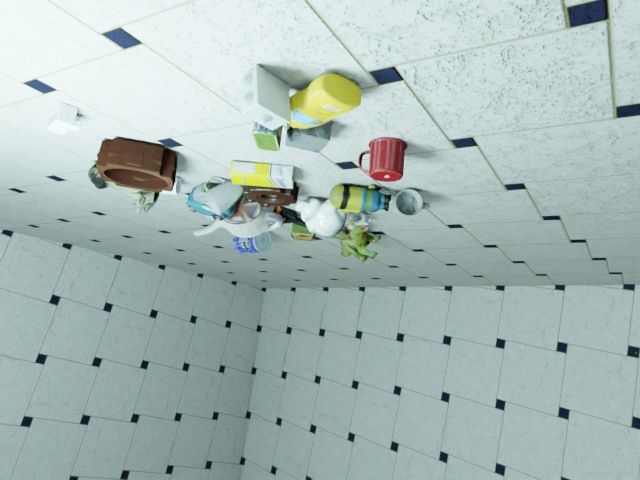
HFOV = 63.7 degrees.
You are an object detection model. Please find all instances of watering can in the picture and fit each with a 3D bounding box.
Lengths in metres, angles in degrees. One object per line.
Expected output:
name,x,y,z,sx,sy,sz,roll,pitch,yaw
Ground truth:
watering can,-0.305,-0.067,1.814,0.347,0.106,0.220,-5,157,4

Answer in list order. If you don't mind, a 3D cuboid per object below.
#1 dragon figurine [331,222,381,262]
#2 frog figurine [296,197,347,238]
dragon figurine,0.098,-0.009,2.080,0.241,0.124,0.406,29,157,-19
frog figurine,0.005,-0.085,1.684,0.136,0.125,0.157,-39,136,21
